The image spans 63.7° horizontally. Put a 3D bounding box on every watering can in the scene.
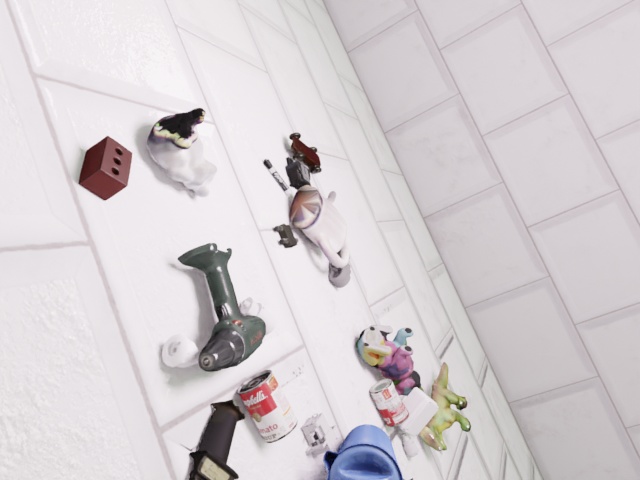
[{"bbox_3d":[0.005,-0.075,1.481,0.221,0.103,0.356,44,24,-37],"label":"watering can"}]

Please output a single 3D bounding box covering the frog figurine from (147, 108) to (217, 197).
[{"bbox_3d":[-0.266,-0.161,1.004,0.155,0.123,0.140,95,-17,-47],"label":"frog figurine"}]

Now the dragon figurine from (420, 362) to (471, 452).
[{"bbox_3d":[0.360,0.503,1.651,0.240,0.121,0.420,44,26,-24],"label":"dragon figurine"}]
